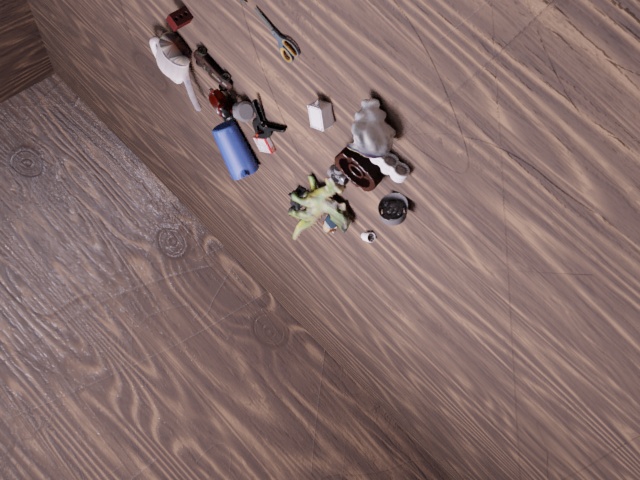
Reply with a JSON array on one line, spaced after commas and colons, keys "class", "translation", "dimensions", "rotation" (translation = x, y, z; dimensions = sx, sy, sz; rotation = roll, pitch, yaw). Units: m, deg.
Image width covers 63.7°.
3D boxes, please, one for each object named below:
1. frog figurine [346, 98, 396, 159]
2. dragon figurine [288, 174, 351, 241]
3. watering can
[{"class": "frog figurine", "translation": [0.157, -0.322, 1.491], "dimensions": [0.125, 0.137, 0.156], "rotation": [-108, 30, -58]}, {"class": "dragon figurine", "translation": [0.006, -0.102, 2.026], "dimensions": [0.245, 0.124, 0.400], "rotation": [31, 137, 22]}, {"class": "watering can", "translation": [-0.586, -0.714, 2.142], "dimensions": [0.346, 0.105, 0.222], "rotation": [52, 155, -5]}]
